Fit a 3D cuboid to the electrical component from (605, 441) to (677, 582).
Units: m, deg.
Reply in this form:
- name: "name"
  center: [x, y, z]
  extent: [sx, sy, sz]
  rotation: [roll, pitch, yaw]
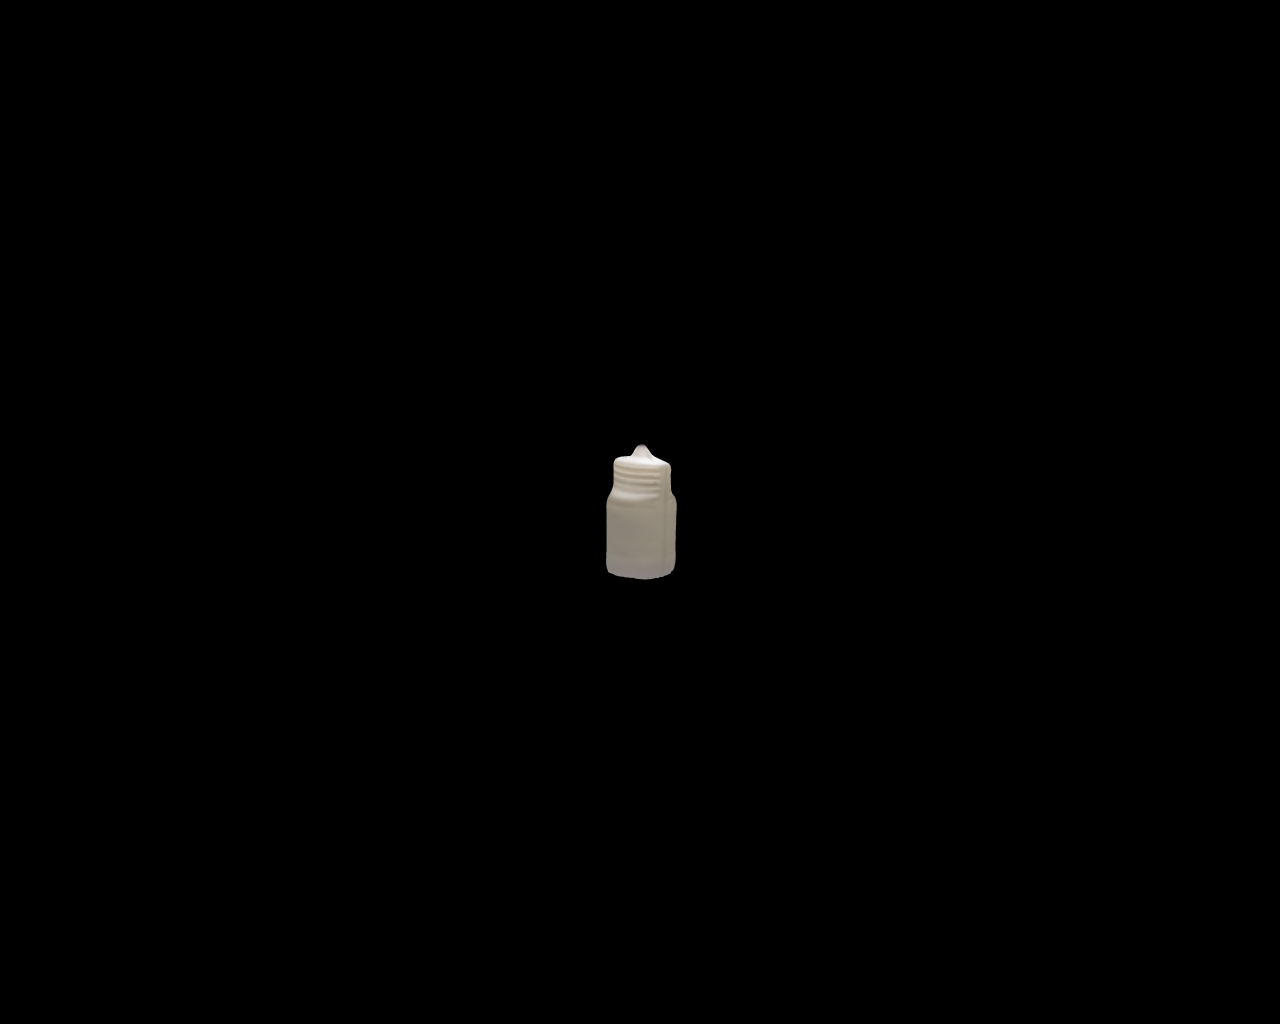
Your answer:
- name: "electrical component"
  center: [0.001, -0.003, 0.650]
  extent: [0.043, 0.080, 0.043]
  rotation: [0, 12, 0]
